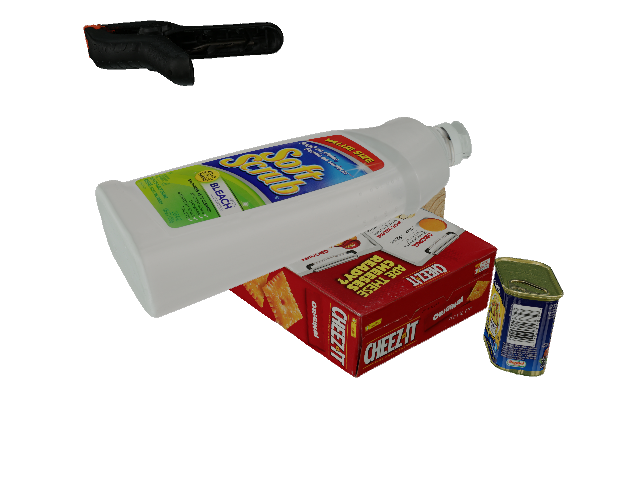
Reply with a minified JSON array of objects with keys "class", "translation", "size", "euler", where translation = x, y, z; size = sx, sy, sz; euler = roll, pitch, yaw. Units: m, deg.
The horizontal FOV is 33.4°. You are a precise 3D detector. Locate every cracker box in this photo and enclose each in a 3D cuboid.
[{"class":"cracker box","translation":[0.018,0.017,0.934],"size":[0.163,0.072,0.214],"euler":[-23,40,-35]}]

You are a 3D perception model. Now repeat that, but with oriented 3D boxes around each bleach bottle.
[{"class":"bleach bottle","translation":[-0.016,-0.033,0.722],"size":[0.250,0.068,0.103],"euler":[-21,40,-18]}]

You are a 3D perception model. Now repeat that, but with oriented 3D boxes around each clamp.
[{"class":"clamp","translation":[-0.117,-0.157,0.855],"size":[0.172,0.039,0.120],"euler":[20,28,41]}]

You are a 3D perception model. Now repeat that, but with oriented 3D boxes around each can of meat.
[{"class":"can of meat","translation":[0.193,0.073,1.028],"size":[0.057,0.084,0.102],"euler":[7,18,0]}]

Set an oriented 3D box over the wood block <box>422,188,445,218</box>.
[{"class":"wood block","translation":[0.117,-0.075,1.481],"size":[0.091,0.090,0.206],"euler":[2,28,0]}]
